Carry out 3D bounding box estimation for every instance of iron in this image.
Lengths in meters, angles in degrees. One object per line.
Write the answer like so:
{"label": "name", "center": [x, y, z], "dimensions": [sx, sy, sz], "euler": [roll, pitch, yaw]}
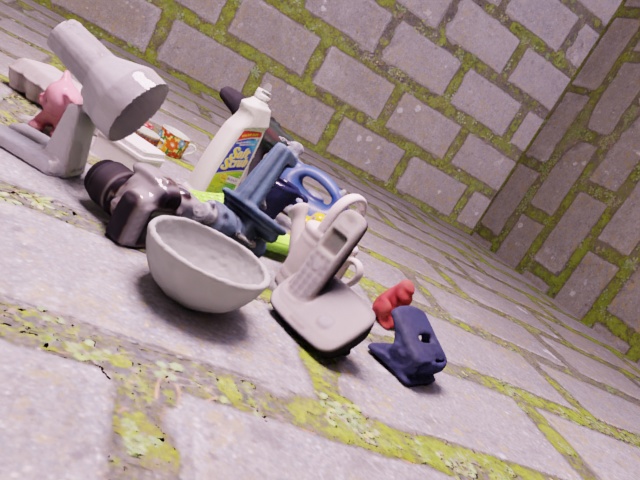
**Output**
{"label": "iron", "center": [-0.007, -0.107, 1.457], "dimensions": [0.258, 0.141, 0.119], "euler": [34, 13, 13]}

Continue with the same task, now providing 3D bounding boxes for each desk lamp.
{"label": "desk lamp", "center": [-0.358, -0.201, 0.857], "dimensions": [0.203, 0.213, 0.118], "euler": [31, 13, 0]}

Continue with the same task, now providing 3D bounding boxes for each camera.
{"label": "camera", "center": [-0.256, -0.065, 0.824], "dimensions": [0.136, 0.101, 0.144], "euler": [35, 14, 21]}

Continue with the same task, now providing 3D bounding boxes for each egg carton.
{"label": "egg carton", "center": [-0.549, -0.309, 1.162], "dimensions": [0.150, 0.069, 0.107], "euler": [33, 13, 12]}

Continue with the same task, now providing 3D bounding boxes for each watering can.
{"label": "watering can", "center": [0.008, 0.003, 0.951], "dimensions": [0.172, 0.194, 0.101], "euler": [33, 13, 10]}

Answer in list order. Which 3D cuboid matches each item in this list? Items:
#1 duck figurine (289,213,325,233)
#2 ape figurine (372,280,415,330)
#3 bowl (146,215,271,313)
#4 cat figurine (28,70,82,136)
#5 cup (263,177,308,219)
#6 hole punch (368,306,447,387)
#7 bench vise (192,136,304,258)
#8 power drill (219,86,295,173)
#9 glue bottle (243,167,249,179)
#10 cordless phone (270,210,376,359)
{"label": "duck figurine", "center": [-0.007, -0.015, 1.231], "dimensions": [0.104, 0.086, 0.078], "euler": [32, 13, 6]}
{"label": "ape figurine", "center": [0.142, 0.114, 1.063], "dimensions": [0.078, 0.092, 0.076], "euler": [25, 14, -25]}
{"label": "bowl", "center": [-0.150, 0.042, 0.718], "dimensions": [0.167, 0.074, 0.167], "euler": [29, 13, -7]}
{"label": "cat figurine", "center": [-0.454, -0.241, 1.011], "dimensions": [0.067, 0.117, 0.127], "euler": [26, 13, -17]}
{"label": "cup", "center": [-0.094, -0.086, 1.286], "dimensions": [0.118, 0.095, 0.092], "euler": [31, 13, 0]}
{"label": "hole punch", "center": [0.149, 0.164, 0.892], "dimensions": [0.100, 0.091, 0.109], "euler": [39, 15, 34]}
{"label": "bench vise", "center": [-0.100, -0.053, 0.862], "dimensions": [0.121, 0.219, 0.207], "euler": [31, 13, 1]}
{"label": "power drill", "center": [-0.176, -0.219, 1.347], "dimensions": [0.229, 0.208, 0.076], "euler": [31, 13, 1]}
{"label": "glue bottle", "center": [-0.181, -0.179, 1.264], "dimensions": [0.078, 0.173, 0.037], "euler": [17, 18, -46]}
{"label": "cordless phone", "center": [0.028, 0.059, 0.804], "dimensions": [0.147, 0.185, 0.094], "euler": [39, 15, 33]}
